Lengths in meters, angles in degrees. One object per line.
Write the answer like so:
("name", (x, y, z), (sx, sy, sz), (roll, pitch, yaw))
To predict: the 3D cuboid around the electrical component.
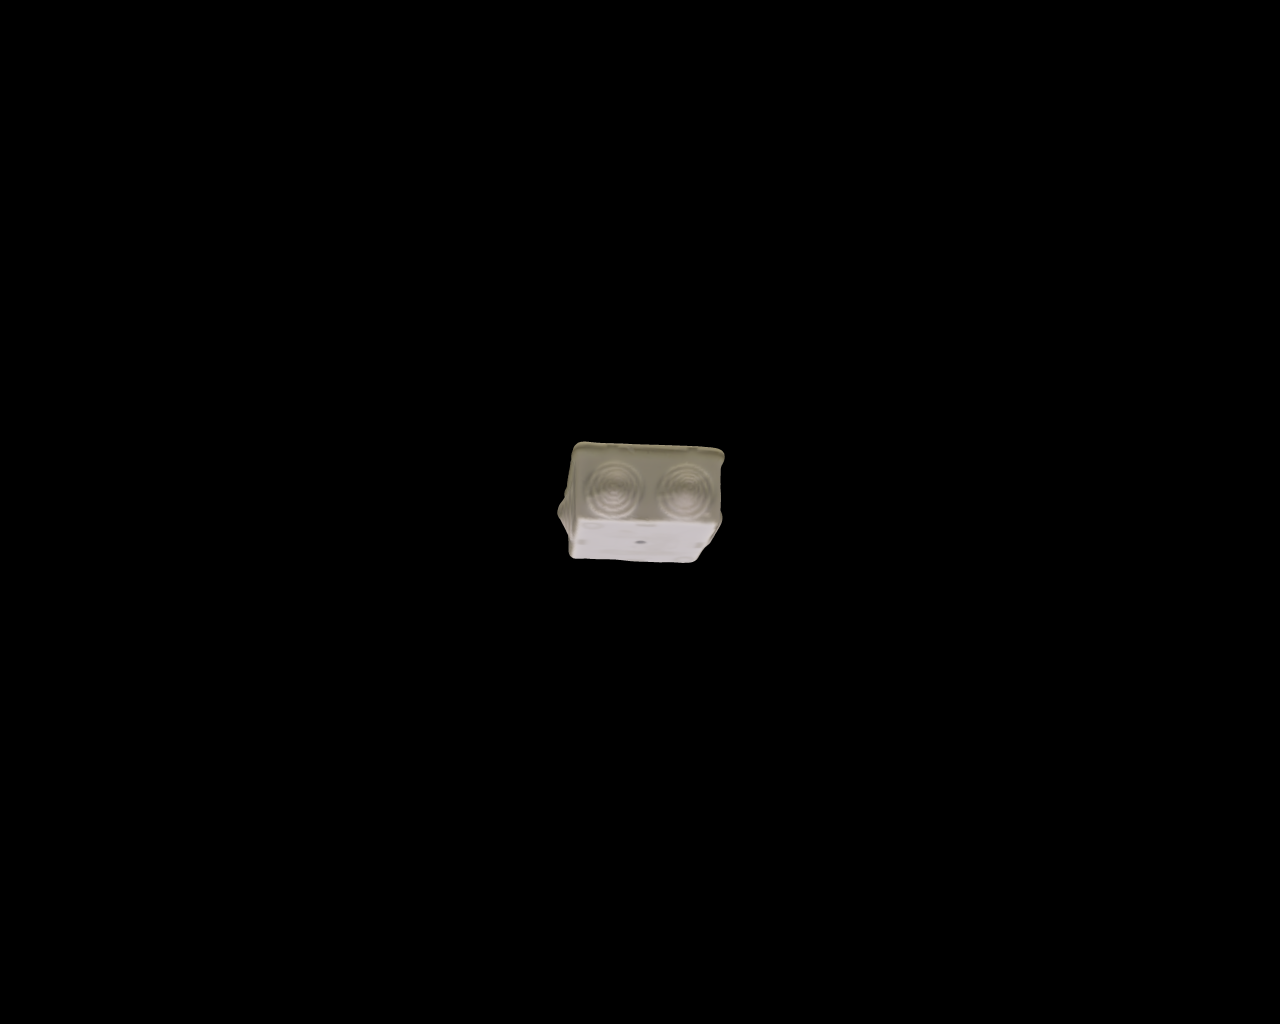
("electrical component", (0.001, -0.003, 0.650), (0.100, 0.048, 0.099), (2, -19, -7))
